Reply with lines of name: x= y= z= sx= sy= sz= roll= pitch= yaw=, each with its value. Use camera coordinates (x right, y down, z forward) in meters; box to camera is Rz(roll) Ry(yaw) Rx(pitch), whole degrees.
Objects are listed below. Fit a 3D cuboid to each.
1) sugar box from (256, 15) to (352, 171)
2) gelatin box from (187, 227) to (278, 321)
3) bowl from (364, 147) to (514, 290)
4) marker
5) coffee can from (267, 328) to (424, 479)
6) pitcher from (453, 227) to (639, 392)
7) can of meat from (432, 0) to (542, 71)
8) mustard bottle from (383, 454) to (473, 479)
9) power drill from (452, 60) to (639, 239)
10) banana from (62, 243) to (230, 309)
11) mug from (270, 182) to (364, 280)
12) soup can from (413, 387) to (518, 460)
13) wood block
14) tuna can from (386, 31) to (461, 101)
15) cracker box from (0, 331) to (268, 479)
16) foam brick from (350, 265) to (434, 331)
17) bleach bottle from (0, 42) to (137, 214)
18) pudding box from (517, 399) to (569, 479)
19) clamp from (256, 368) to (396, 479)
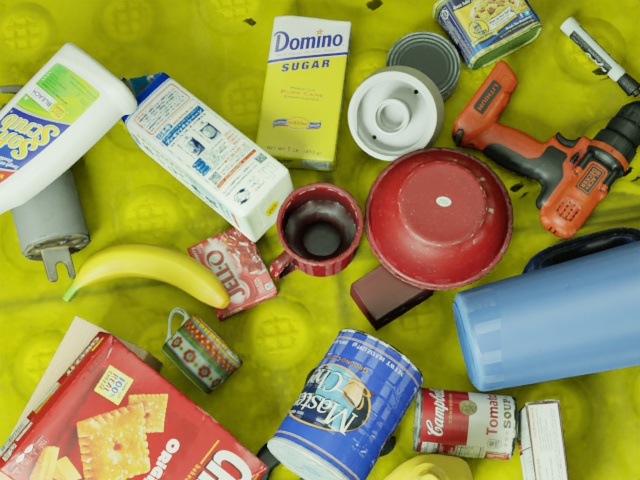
sugar box: x=-0.018 y=-0.170 z=1.232 sx=0.093 sy=0.048 sz=0.176 roll=6 pitch=76 yaw=4
gelatin box: x=-0.097 y=0.035 z=1.186 sx=0.073 sy=0.030 sz=0.089 roll=-24 pitch=75 yaw=-4
bowl: x=0.127 y=-0.031 z=1.125 sx=0.162 sy=0.055 sz=0.162 roll=-1 pitch=75 yaw=2
marker: x=0.328 y=-0.212 z=1.243 sx=0.020 sy=0.020 sz=0.121 roll=-39 pitch=77 yaw=-8
coffee can: x=0.027 y=0.175 z=1.075 sx=0.103 sy=0.103 sz=0.140 roll=30 pitch=68 yaw=9
pitcher: x=0.266 y=0.074 z=1.122 sx=0.243 sy=0.149 sz=0.145 roll=-13 pitch=90 yaw=2
can of meat: x=0.196 y=-0.256 z=1.242 sx=0.102 sy=0.057 sz=0.084 roll=-28 pitch=78 yaw=-5
mustard bottle: x=0.100 y=0.243 z=1.039 sx=0.096 sy=0.191 sz=0.058 roll=-15 pitch=75 yaw=-3
power drill: x=0.258 y=-0.120 z=1.201 sx=0.188 sy=0.057 sz=0.184 roll=36 pitch=79 yaw=11
banana: x=-0.188 y=0.038 z=1.174 sx=0.198 sy=0.037 sz=0.069 roll=1 pitch=85 yaw=18
mug: x=-0.008 y=0.001 z=1.165 sx=0.117 sy=0.081 sz=0.093 roll=-44 pitch=78 yaw=-10
soup can: x=0.151 y=0.192 z=1.116 sx=0.102 sy=0.068 sz=0.068 roll=5 pitch=75 yaw=3
wood block: x=-0.257 y=0.196 z=1.118 sx=0.091 sy=0.090 sz=0.206 roll=25 pitch=78 yaw=8
tuna can: x=0.119 y=-0.197 z=1.240 sx=0.086 sy=0.034 sz=0.086 roll=-1 pitch=75 yaw=2
cracker box: x=-0.183 y=0.219 z=1.043 sx=0.213 sy=0.072 sz=0.164 roll=43 pitch=74 yaw=-15
foam brick: x=0.078 y=0.055 z=1.163 sx=0.078 sy=0.053 sz=0.051 roll=-32 pitch=76 yaw=-6
bleach bottle: x=-0.314 y=-0.088 z=1.133 sx=0.103 sy=0.068 sz=0.250 roll=38 pitch=80 yaw=13
pudding box: x=0.229 y=0.225 z=1.092 sx=0.039 sy=0.090 sz=0.113 roll=-6 pitch=74 yaw=1
clamp: x=-0.019 y=0.219 z=1.131 sx=0.171 sy=0.039 sz=0.120 roll=-34 pitch=70 yaw=-14
